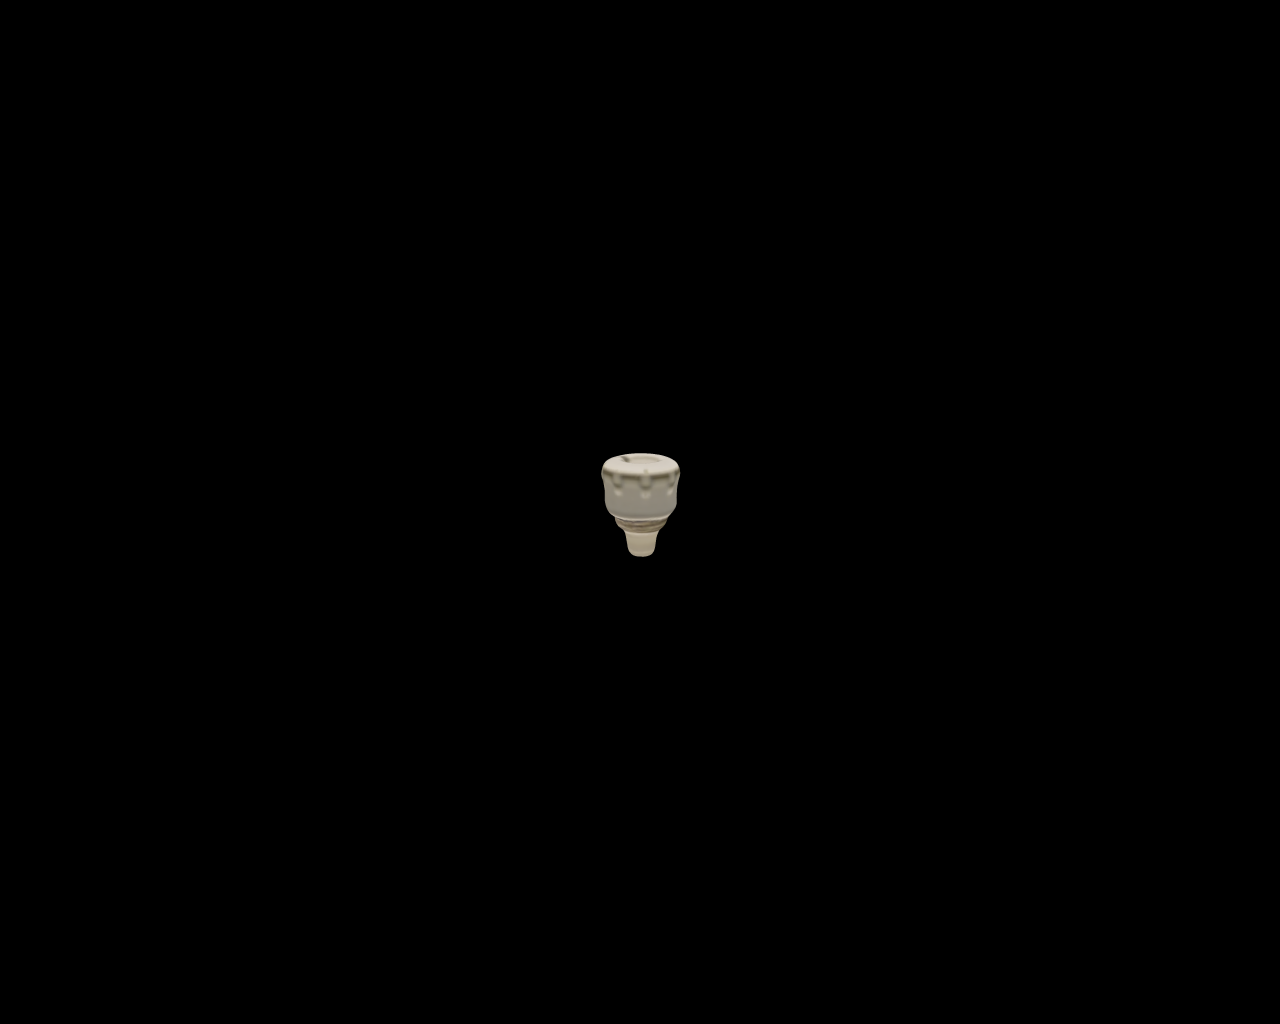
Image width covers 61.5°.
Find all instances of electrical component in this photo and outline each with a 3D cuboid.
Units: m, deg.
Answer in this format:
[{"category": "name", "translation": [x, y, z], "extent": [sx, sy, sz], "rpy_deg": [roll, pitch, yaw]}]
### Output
[{"category": "electrical component", "translation": [0.001, -0.003, 0.650], "extent": [0.048, 0.062, 0.048], "rpy_deg": [0, 15, 0]}]
